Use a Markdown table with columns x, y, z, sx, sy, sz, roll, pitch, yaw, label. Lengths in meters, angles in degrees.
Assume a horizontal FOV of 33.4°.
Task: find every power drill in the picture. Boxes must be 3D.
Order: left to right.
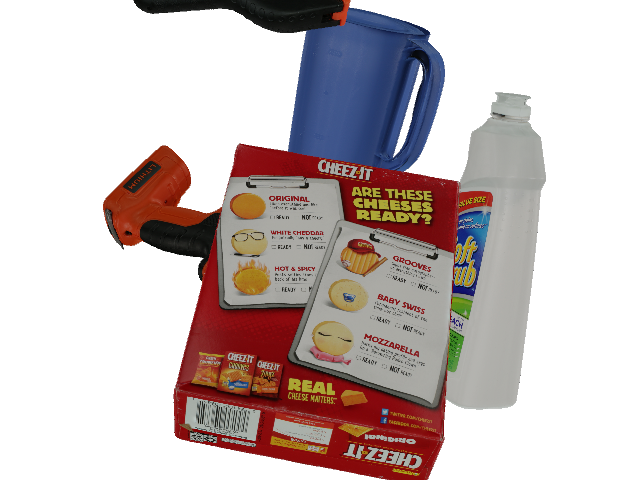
| x | y | z | sx | sy | sz | roll | pitch | yaw | label |
| --- | --- | --- | --- | --- | --- | --- | --- | --- | --- |
| -0.092 | -0.030 | 0.985 | 0.188 | 0.057 | 0.184 | 19 | 51 | 32 | power drill |

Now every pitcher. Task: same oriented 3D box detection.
| x | y | z | sx | sy | sz | roll | pitch | yaw | label |
| --- | --- | --- | --- | --- | --- | --- | --- | --- | --- |
| 0.037 | -0.125 | 1.160 | 0.145 | 0.243 | 0.149 | 9 | 19 | -8 | pitcher |

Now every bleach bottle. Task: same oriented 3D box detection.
| x | y | z | sx | sy | sz | roll | pitch | yaw | label |
| --- | --- | --- | --- | --- | --- | --- | --- | --- | --- |
| 0.135 | 0.005 | 0.873 | 0.068 | 0.251 | 0.103 | 1 | 14 | -21 | bleach bottle |

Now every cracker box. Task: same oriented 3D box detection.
| x | y | z | sx | sy | sz | roll | pitch | yaw | label |
| --- | --- | --- | --- | --- | --- | --- | --- | --- | --- |
| 0.004 | 0.044 | 0.714 | 0.164 | 0.213 | 0.072 | 10 | -41 | 0 | cracker box |

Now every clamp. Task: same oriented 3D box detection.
| x | y | z | sx | sy | sz | roll | pitch | yaw | label |
| --- | --- | --- | --- | --- | --- | --- | --- | --- | --- |
| -0.059 | -0.221 | 0.876 | 0.171 | 0.120 | 0.039 | 11 | -26 | -5 | clamp |
